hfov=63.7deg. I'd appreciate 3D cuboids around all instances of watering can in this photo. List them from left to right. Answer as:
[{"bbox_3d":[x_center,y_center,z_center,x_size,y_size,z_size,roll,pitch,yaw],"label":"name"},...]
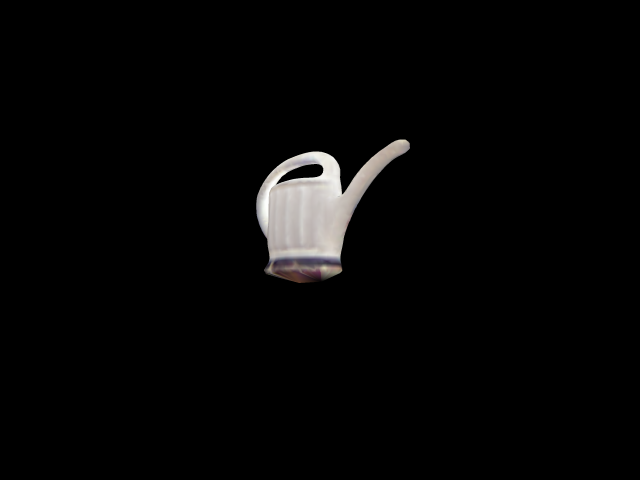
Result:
[{"bbox_3d":[0.003,-0.043,0.850,0.104,0.226,0.346,8,-10,-43],"label":"watering can"}]
